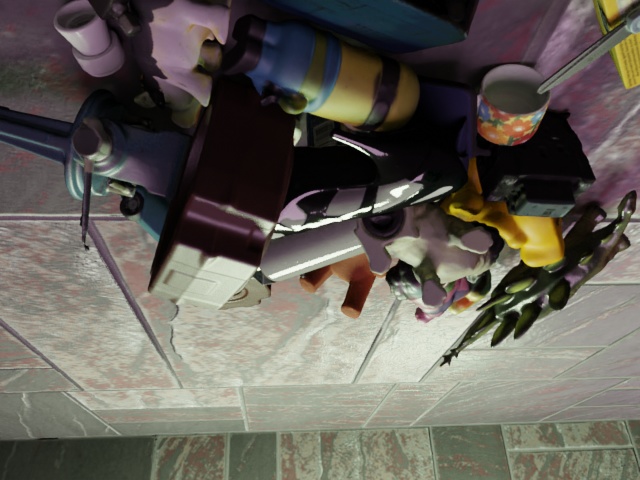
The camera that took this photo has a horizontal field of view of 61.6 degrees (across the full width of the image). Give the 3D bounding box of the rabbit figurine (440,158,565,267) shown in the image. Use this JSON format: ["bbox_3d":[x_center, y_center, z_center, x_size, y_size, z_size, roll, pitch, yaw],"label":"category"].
[{"bbox_3d":[0.237,-0.036,0.746,0.173,0.122,0.162,-6,152,39],"label":"rabbit figurine"}]

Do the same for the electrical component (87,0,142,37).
[{"bbox_3d":[-0.166,-0.213,0.427,0.063,0.094,0.021,-33,-179,42],"label":"electrical component"}]

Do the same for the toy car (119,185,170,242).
[{"bbox_3d":[-0.174,-0.039,0.697,0.103,0.162,0.109,-54,155,6],"label":"toy car"}]

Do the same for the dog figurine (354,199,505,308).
[{"bbox_3d":[0.131,-0.011,0.650,0.121,0.172,0.190,-43,169,18],"label":"dog figurine"}]

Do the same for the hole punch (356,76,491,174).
[{"bbox_3d":[0.108,-0.106,0.589,0.142,0.092,0.115,14,156,24],"label":"hole punch"}]

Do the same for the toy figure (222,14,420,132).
[{"bbox_3d":[0.007,-0.146,0.489,0.180,0.089,0.082,13,113,-32],"label":"toy figure"}]

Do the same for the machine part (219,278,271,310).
[{"bbox_3d":[-0.171,0.073,0.956,0.179,0.056,0.179,-3,152,-2],"label":"machine part"}]

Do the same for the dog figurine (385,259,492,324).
[{"bbox_3d":[0.195,0.050,0.850,0.192,0.108,0.219,-20,158,-2],"label":"dog figurine"}]

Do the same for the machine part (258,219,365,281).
[{"bbox_3d":[-0.001,-0.002,0.722,0.243,0.079,0.079,-20,146,28],"label":"machine part"}]

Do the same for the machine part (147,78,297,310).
[{"bbox_3d":[-0.101,-0.042,0.551,0.087,0.201,0.201,17,149,-20],"label":"machine part"}]

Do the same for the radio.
[{"bbox_3d":[0.002,-0.209,0.388,0.229,0.073,0.131,11,-172,-25],"label":"radio"}]

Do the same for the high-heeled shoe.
[{"bbox_3d":[0.029,-0.045,0.563,0.145,0.086,0.249,16,154,-24],"label":"high-heeled shoe"}]

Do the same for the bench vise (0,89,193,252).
[{"bbox_3d":[-0.248,-0.097,0.538,0.241,0.224,0.128,16,104,-4],"label":"bench vise"}]

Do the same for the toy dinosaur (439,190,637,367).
[{"bbox_3d":[0.344,0.084,0.883,0.198,0.105,0.471,-28,156,-34],"label":"toy dinosaur"}]

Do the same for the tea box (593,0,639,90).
[{"bbox_3d":[0.292,-0.221,0.463,0.098,0.068,0.169,-20,147,27],"label":"tea box"}]

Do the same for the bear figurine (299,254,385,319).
[{"bbox_3d":[0.049,0.018,0.808,0.120,0.132,0.195,31,159,9],"label":"bear figurine"}]

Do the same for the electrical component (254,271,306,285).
[{"bbox_3d":[-0.088,0.035,0.830,0.119,0.047,0.075,-11,-159,-30],"label":"electrical component"}]

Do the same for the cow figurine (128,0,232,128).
[{"bbox_3d":[-0.143,-0.173,0.508,0.098,0.068,0.167,11,146,-18],"label":"cow figurine"}]

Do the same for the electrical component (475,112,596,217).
[{"bbox_3d":[0.247,-0.089,0.628,0.115,0.134,0.058,-1,151,-9],"label":"electrical component"}]
